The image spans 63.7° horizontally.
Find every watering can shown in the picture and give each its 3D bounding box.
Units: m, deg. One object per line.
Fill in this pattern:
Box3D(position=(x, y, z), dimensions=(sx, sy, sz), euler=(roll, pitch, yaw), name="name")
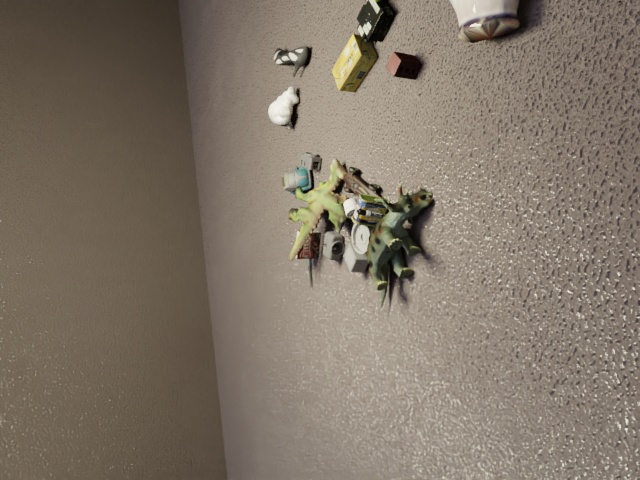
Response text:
Box3D(position=(0.360, -0.575, 1.209), dimensions=(0.348, 0.104, 0.223), euler=(11, 102, 61), name="watering can")

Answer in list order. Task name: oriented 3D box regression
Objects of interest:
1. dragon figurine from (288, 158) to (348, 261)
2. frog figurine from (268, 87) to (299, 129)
Box3D(position=(0.006, -0.094, 1.862), dimensions=(0.244, 0.122, 0.409), euler=(19, 97, 53), name="dragon figurine")
Box3D(position=(-0.151, -0.559, 2.148), dimensions=(0.155, 0.122, 0.141), euler=(105, 169, -50), name="frog figurine")
